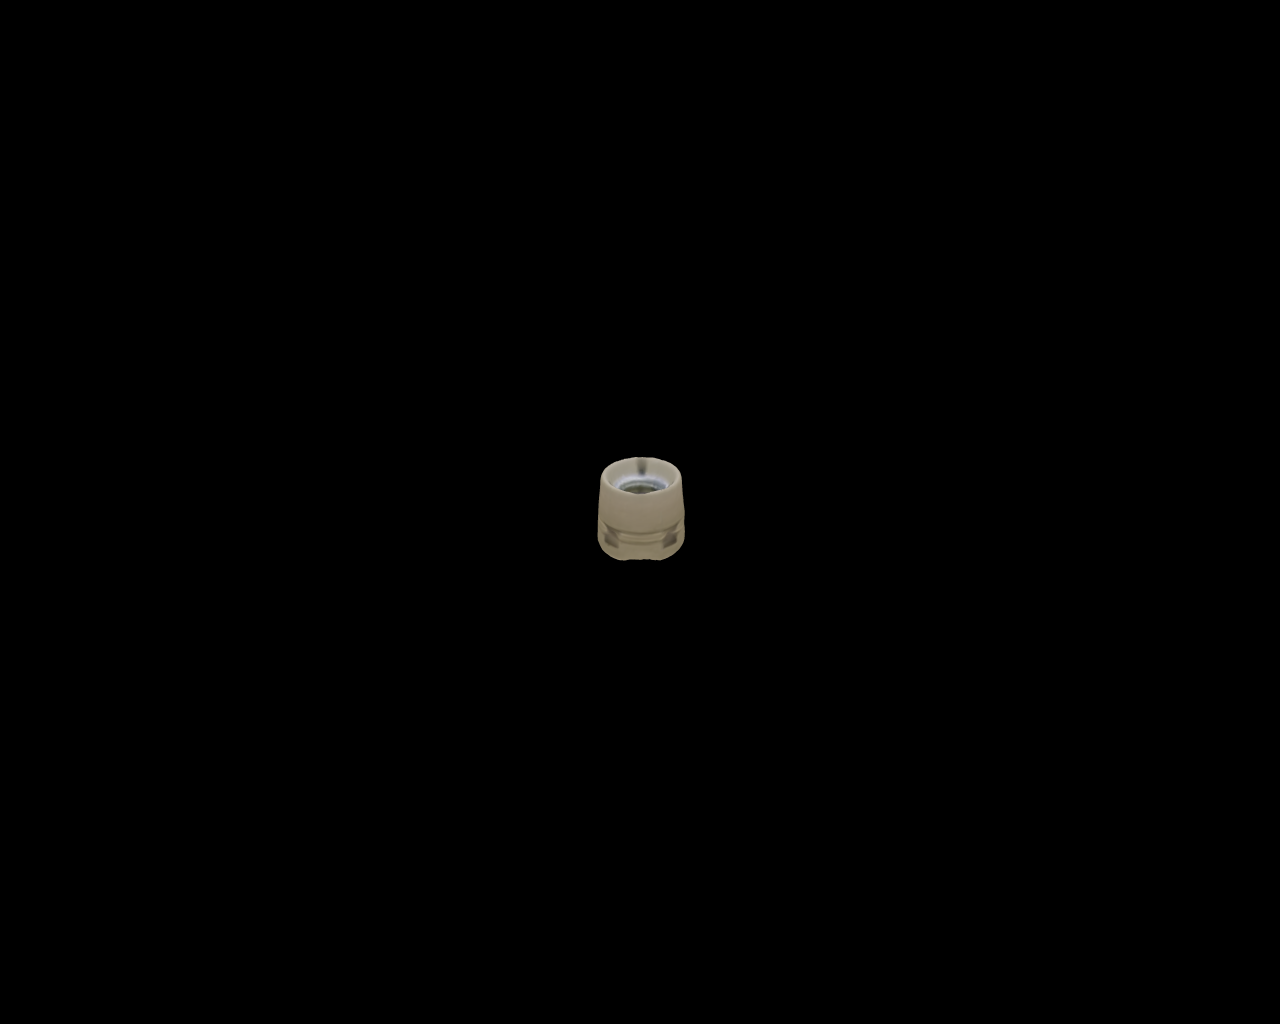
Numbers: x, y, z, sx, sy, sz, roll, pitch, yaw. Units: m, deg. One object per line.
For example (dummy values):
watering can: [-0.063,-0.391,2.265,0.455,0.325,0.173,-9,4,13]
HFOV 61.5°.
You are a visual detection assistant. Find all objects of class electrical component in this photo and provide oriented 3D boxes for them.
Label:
electrical component: [0.001,-0.003,0.650,0.055,0.047,0.055,0,31,0]
